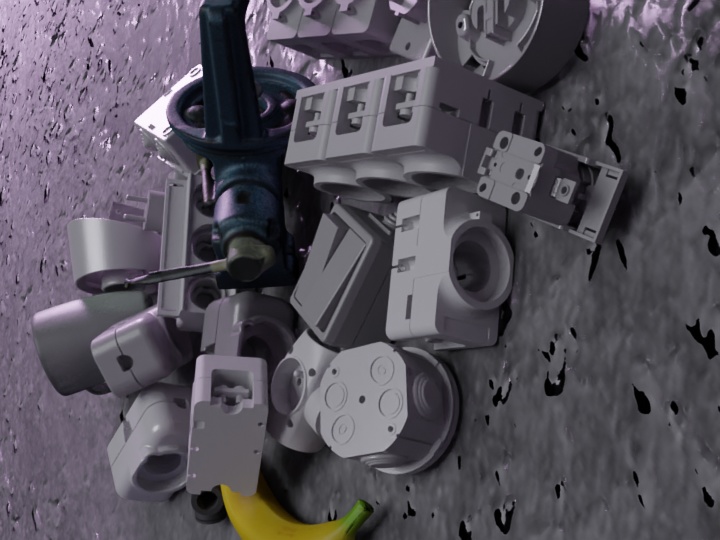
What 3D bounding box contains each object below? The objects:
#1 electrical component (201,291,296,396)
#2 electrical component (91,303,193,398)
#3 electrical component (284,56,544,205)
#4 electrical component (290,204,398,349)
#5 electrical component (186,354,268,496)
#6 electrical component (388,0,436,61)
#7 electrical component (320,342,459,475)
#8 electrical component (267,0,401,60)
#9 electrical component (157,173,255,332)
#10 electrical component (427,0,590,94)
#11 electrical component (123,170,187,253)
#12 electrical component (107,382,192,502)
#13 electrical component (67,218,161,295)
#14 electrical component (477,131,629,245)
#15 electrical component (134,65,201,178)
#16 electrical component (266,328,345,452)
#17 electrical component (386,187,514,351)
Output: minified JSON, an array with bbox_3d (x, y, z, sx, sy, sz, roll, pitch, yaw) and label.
[{"bbox_3d":[-0.086,0.067,0.828,0.059,0.054,0.095,-16,65,52],"label":"electrical component"},{"bbox_3d":[-0.182,0.065,0.920,0.059,0.053,0.095,-25,7,7],"label":"electrical component"},{"bbox_3d":[0.029,-0.082,0.690,0.150,0.089,0.061,0,78,55],"label":"electrical component"},{"bbox_3d":[0.000,0.000,0.725,0.061,0.061,0.096,46,115,52],"label":"electrical component"},{"bbox_3d":[-0.094,0.107,0.756,0.055,0.050,0.089,-99,16,-53],"label":"electrical component"},{"bbox_3d":[0.045,-0.181,0.718,0.047,0.076,0.083,38,109,54],"label":"electrical component"},{"bbox_3d":[0.017,0.084,0.666,0.080,0.051,0.080,-15,66,36],"label":"electrical component"},{"bbox_3d":[-0.007,-0.213,0.817,0.150,0.062,0.089,14,89,56],"label":"electrical component"},{"bbox_3d":[-0.129,-0.012,0.909,0.063,0.079,0.121,127,146,-64],"label":"electrical component"},{"bbox_3d":[0.089,-0.159,0.657,0.099,0.064,0.099,-26,57,48],"label":"electrical component"},{"bbox_3d":[-0.174,-0.051,0.977,0.043,0.079,0.077,137,138,-65],"label":"electrical component"},{"bbox_3d":[-0.172,0.151,0.917,0.095,0.054,0.059,-56,38,25],"label":"electrical component"},{"bbox_3d":[-0.226,-0.012,1.019,0.099,0.099,0.064,-26,64,48],"label":"electrical component"},{"bbox_3d":[0.104,-0.048,0.595,0.081,0.064,0.042,31,102,55],"label":"electrical component"},{"bbox_3d":[-0.146,-0.134,0.962,0.100,0.048,0.100,-44,34,-10],"label":"electrical component"},{"bbox_3d":[-0.024,0.091,0.739,0.079,0.044,0.077,40,111,50],"label":"electrical component"},{"bbox_3d":[0.056,0.000,0.655,0.056,0.050,0.089,-13,67,53],"label":"electrical component"}]
